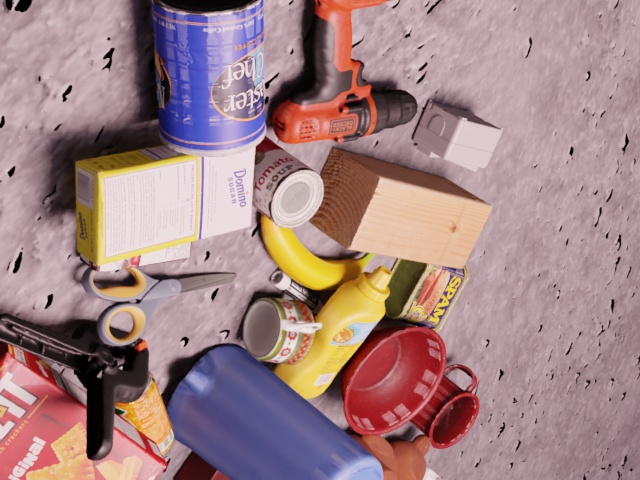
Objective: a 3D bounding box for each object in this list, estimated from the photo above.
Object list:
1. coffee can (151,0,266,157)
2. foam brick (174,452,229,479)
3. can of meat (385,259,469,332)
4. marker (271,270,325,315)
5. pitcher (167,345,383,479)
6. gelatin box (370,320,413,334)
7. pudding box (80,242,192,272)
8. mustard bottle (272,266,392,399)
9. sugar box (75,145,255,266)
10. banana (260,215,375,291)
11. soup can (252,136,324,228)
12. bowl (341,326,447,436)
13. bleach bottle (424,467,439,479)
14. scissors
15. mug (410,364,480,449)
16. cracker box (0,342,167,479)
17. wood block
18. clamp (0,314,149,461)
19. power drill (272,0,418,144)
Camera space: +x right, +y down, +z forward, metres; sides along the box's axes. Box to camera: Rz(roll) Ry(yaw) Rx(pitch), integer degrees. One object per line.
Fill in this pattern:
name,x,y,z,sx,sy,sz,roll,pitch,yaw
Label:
coffee can,-0.101,-0.161,0.982,0.102,0.103,0.140,-21,129,-30
foam brick,-0.129,0.294,1.305,0.053,0.051,0.078,-55,139,4
can of meat,0.131,0.062,1.376,0.083,0.058,0.102,19,103,-44
marker,-0.019,0.069,1.275,0.020,0.020,0.121,-52,138,-1
pitcher,-0.045,0.233,1.195,0.148,0.243,0.145,-13,123,-43
gelatin box,0.084,0.143,1.407,0.089,0.030,0.073,2,115,-39
pudding box,-0.178,-0.020,1.058,0.113,0.039,0.090,-11,121,-40
mustard bottle,0.024,0.106,1.272,0.096,0.058,0.192,1,133,-54
sugar box,-0.144,-0.042,1.014,0.175,0.048,0.093,-16,122,-40
banana,-0.010,0.020,1.240,0.197,0.037,0.069,20,82,-49
soup can,-0.052,-0.063,1.093,0.068,0.102,0.068,-22,130,-29
bowl,0.082,0.168,1.358,0.161,0.055,0.162,-19,127,-28
bleach bottle,0.084,0.437,1.585,0.250,0.068,0.102,-49,138,-7
scissors,-0.163,0.069,1.119,0.201,0.016,0.096,13,73,-45
mug,0.171,0.223,1.499,0.117,0.082,0.093,-50,138,-3
cracker box,-0.283,0.220,1.053,0.213,0.072,0.164,43,85,-27
wood block,0.094,-0.033,1.252,0.205,0.090,0.091,11,109,-45
clamp,-0.230,0.120,1.052,0.036,0.164,0.209,-42,179,15
power drill,0.041,-0.193,1.121,0.184,0.057,0.188,-14,125,-35
